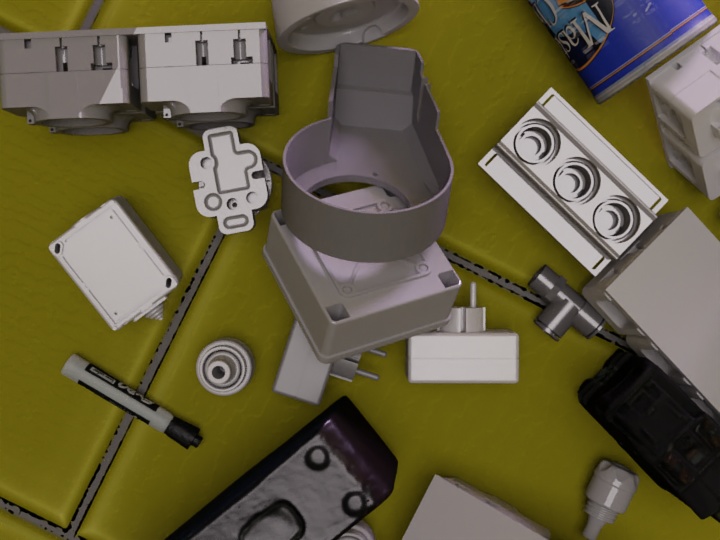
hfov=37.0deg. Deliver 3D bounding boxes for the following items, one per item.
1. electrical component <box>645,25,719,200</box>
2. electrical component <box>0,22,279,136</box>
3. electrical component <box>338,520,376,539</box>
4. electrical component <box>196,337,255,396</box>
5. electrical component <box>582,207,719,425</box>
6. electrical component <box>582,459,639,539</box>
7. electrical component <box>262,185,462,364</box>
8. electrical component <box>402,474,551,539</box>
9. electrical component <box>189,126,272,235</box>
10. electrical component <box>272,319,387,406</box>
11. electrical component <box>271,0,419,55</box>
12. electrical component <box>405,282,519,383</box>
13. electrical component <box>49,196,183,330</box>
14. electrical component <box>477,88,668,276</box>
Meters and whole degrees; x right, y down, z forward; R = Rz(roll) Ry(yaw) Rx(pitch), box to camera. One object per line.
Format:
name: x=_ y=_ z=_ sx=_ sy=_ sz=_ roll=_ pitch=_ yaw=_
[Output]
electrical component: x=0.312 y=-0.145 z=0.787 sx=0.186 sy=0.105 sz=0.060 roll=-36 pitch=50 yaw=0
electrical component: x=-0.157 y=-0.137 z=0.792 sx=0.186 sy=0.105 sz=0.060 roll=-3 pitch=91 yaw=0
electrical component: x=-0.009 y=0.214 z=0.820 sx=0.043 sy=0.062 sz=0.043 roll=0 pitch=91 yaw=0
electrical component: x=-0.104 y=0.074 z=0.817 sx=0.043 sy=0.062 sz=0.043 roll=0 pitch=91 yaw=0
electrical component: x=0.254 y=0.039 z=0.811 sx=0.089 sy=0.062 sz=0.150 roll=-44 pitch=94 yaw=-7
electrical component: x=0.190 y=0.180 z=0.834 sx=0.035 sy=0.035 sz=0.061 roll=24 pitch=93 yaw=-1
electrical component: x=0.000 y=0.000 z=0.782 sx=0.109 sy=0.056 sz=0.108 roll=-16 pitch=58 yaw=-23
electrical component: x=0.119 y=0.243 z=0.795 sx=0.186 sy=0.060 sz=0.105 roll=27 pitch=91 yaw=22
electrical component: x=-0.097 y=-0.067 z=0.818 sx=0.058 sy=0.057 sz=0.078 roll=-10 pitch=91 yaw=0
electrical component: x=-0.018 y=0.063 z=0.825 sx=0.076 sy=0.047 sz=0.083 roll=18 pitch=91 yaw=0
electrical component: x=-0.016 y=-0.208 z=0.794 sx=0.108 sy=0.108 sz=0.060 roll=-14 pitch=85 yaw=0
electrical component: x=0.077 y=0.047 z=0.825 sx=0.083 sy=0.047 sz=0.075 roll=0 pitch=91 yaw=0
electrical component: x=-0.180 y=-0.002 z=0.820 sx=0.062 sy=0.061 sz=0.096 roll=-36 pitch=99 yaw=0
electrical component: x=0.159 y=-0.066 z=0.816 sx=0.121 sy=0.063 sz=0.078 roll=44 pitch=90 yaw=-1
